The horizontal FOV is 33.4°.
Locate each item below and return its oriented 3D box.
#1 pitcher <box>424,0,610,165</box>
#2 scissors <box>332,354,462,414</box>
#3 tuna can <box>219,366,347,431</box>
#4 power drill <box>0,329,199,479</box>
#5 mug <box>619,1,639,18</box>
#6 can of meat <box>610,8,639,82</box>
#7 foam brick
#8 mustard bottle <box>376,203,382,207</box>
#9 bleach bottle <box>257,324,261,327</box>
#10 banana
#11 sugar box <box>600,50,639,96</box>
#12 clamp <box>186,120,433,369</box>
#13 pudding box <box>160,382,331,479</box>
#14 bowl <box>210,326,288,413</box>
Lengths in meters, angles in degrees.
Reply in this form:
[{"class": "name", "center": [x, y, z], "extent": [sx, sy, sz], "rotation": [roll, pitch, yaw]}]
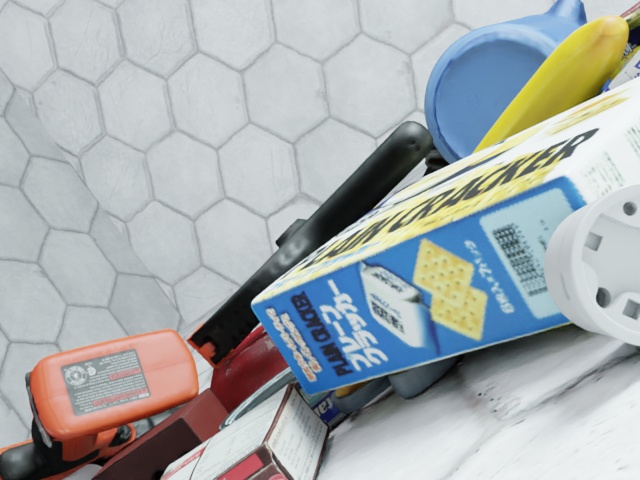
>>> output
[{"class": "pitcher", "center": [0.153, -0.098, 0.815], "extent": [0.145, 0.149, 0.242], "rotation": [-24, 2, 21]}, {"class": "scissors", "center": [0.067, 0.049, 0.626], "extent": [0.096, 0.016, 0.201], "rotation": [-31, 4, 26]}, {"class": "tuna can", "center": [-0.017, 0.099, 0.630], "extent": [0.086, 0.034, 0.086], "rotation": [-36, 2, 1]}, {"class": "power drill", "center": [-0.143, 0.129, 0.752], "extent": [0.184, 0.057, 0.188], "rotation": [-14, -24, -28]}, {"class": "mug", "center": [0.297, -0.170, 0.882], "extent": [0.093, 0.081, 0.117], "rotation": [-35, 3, 23]}, {"class": "can of meat", "center": [0.233, -0.117, 0.706], "extent": [0.057, 0.084, 0.102], "rotation": [-33, 2, -11]}, {"class": "foam brick", "center": [-0.089, 0.139, 0.658], "extent": [0.078, 0.053, 0.051], "rotation": [-36, 2, 15]}, {"class": "mustard bottle", "center": [0.068, 0.005, 0.782], "extent": [0.096, 0.058, 0.191], "rotation": [0, 7, 4]}, {"class": "bleach bottle", "center": [0.007, 0.049, 0.966], "extent": [0.102, 0.068, 0.250], "rotation": [-32, 1, 5]}, {"class": "banana", "center": [0.128, -0.066, 0.647], "extent": [0.198, 0.037, 0.069], "rotation": [-55, 3, 40]}, {"class": "sugar box", "center": [0.183, -0.074, 0.602], "extent": [0.093, 0.048, 0.176], "rotation": [-39, -10, -37]}, {"class": "clamp", "center": [-0.005, 0.001, 0.701], "extent": [0.210, 0.036, 0.164], "rotation": [-45, -1, -7]}, {"class": "pudding box", "center": [-0.044, 0.122, 0.532], "extent": [0.090, 0.039, 0.113], "rotation": [-35, 4, 9]}, {"class": "bowl", "center": [-0.023, 0.085, 0.757], "extent": [0.162, 0.055, 0.162], "rotation": [-35, 3, 2]}]
